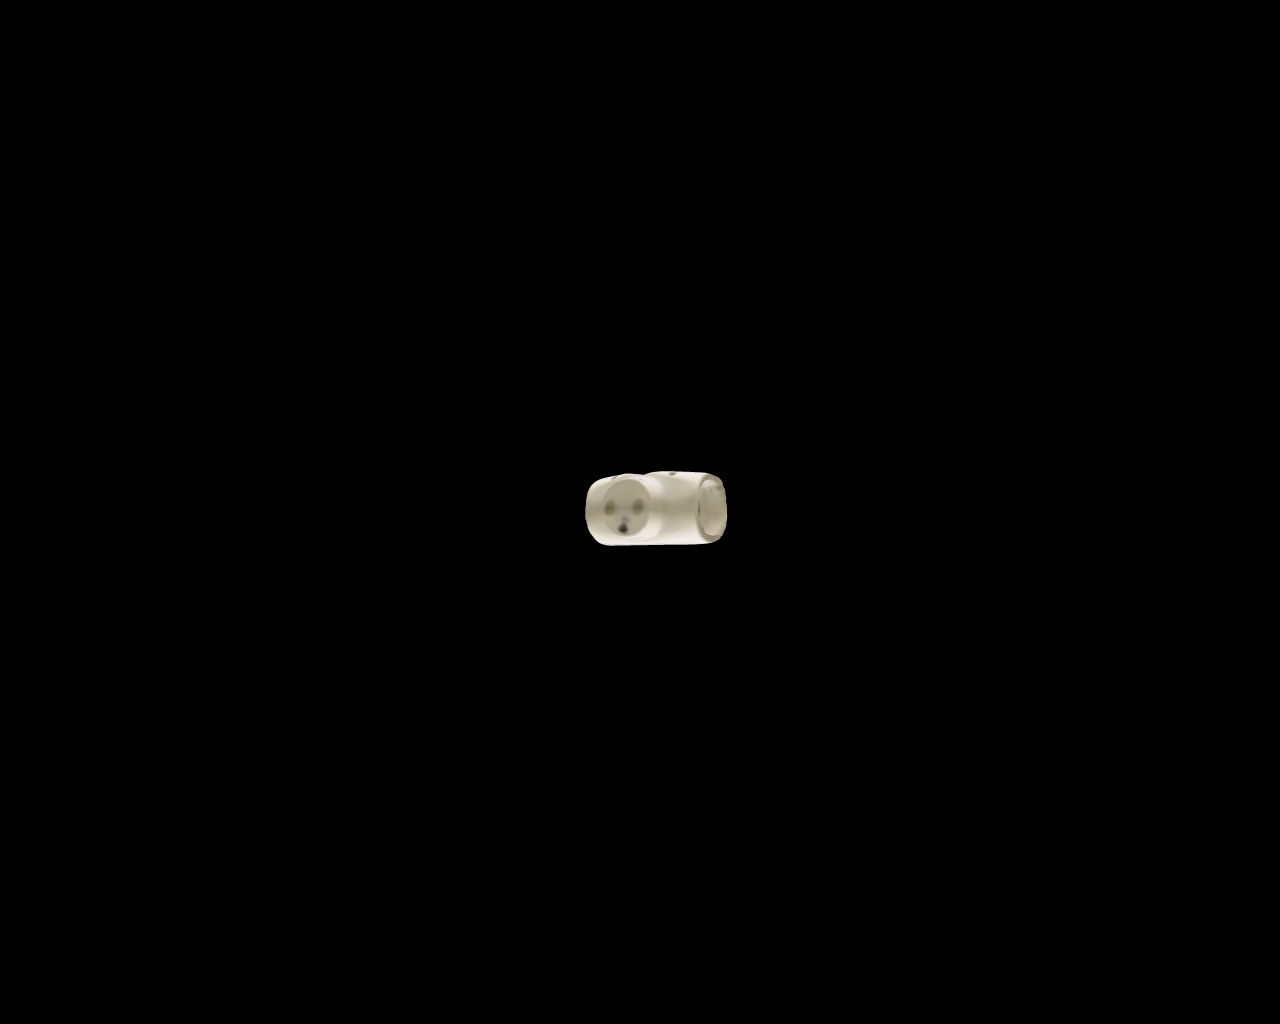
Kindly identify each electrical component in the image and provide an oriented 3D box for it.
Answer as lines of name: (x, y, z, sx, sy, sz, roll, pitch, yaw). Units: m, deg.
electrical component: (0.001, -0.003, 0.650, 0.077, 0.043, 0.079, -2, -3, 31)
